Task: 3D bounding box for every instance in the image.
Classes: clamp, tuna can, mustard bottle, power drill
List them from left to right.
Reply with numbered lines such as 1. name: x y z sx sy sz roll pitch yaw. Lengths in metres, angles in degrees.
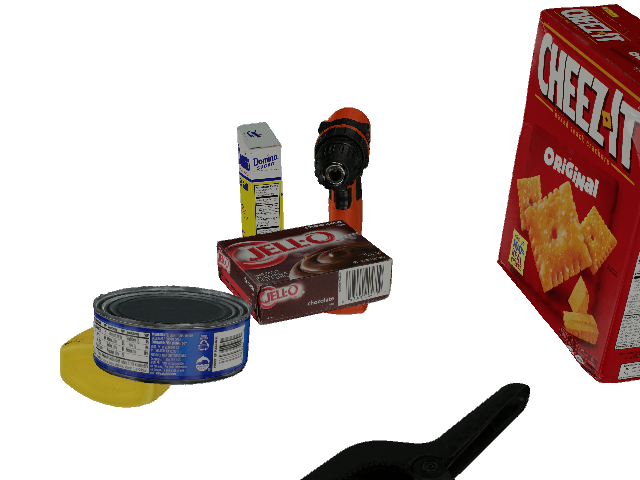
1. mustard bottle: -0.153 0.089 0.996 0.096 0.058 0.191 10 20 18
2. tuna can: -0.081 0.051 0.583 0.086 0.034 0.086 4 10 -1
3. power drill: 0.023 -0.026 1.051 0.057 0.188 0.184 3 21 7
4. clamp: 0.075 0.156 0.709 0.210 0.036 0.164 -5 28 -4

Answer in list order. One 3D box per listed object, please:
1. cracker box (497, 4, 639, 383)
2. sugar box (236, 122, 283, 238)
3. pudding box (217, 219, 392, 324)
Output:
1. cracker box: 0.197 -0.034 0.741 0.072 0.214 0.164 -7 33 -16
2. sugar box: -0.074 -0.049 1.323 0.048 0.176 0.093 -9 25 -11
3. pudding box: -0.014 0.022 0.827 0.113 0.039 0.090 -9 25 -23
